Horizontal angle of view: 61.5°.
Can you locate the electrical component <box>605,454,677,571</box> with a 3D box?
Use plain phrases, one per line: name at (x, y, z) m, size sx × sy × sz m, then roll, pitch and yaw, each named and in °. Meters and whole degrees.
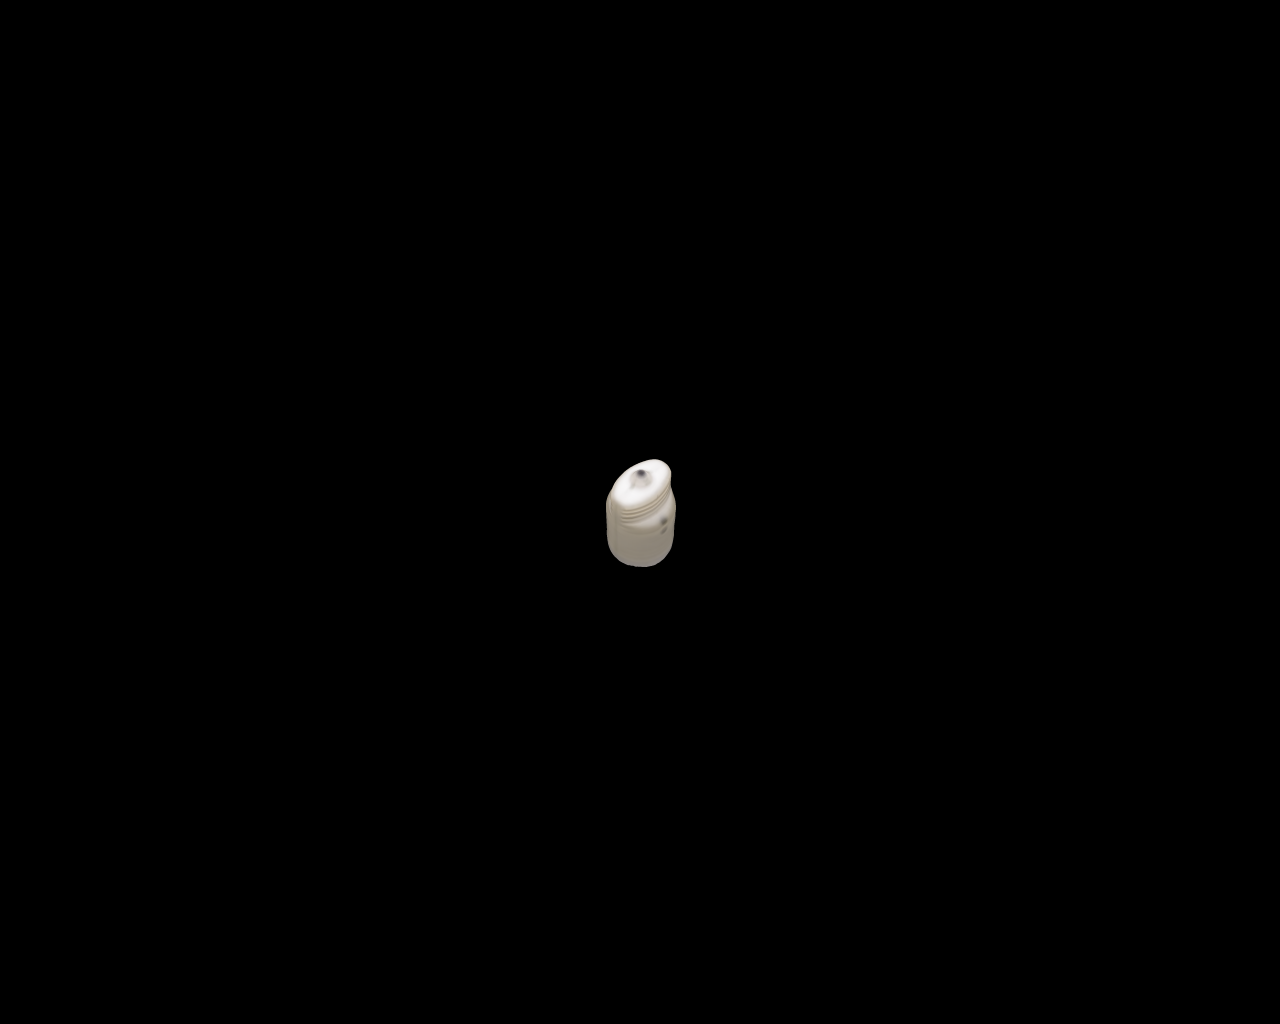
electrical component at (0.001, -0.003, 0.650) m, size 0.043 × 0.043 × 0.080 m, roll 0°, pitch -32°, yaw 0°
